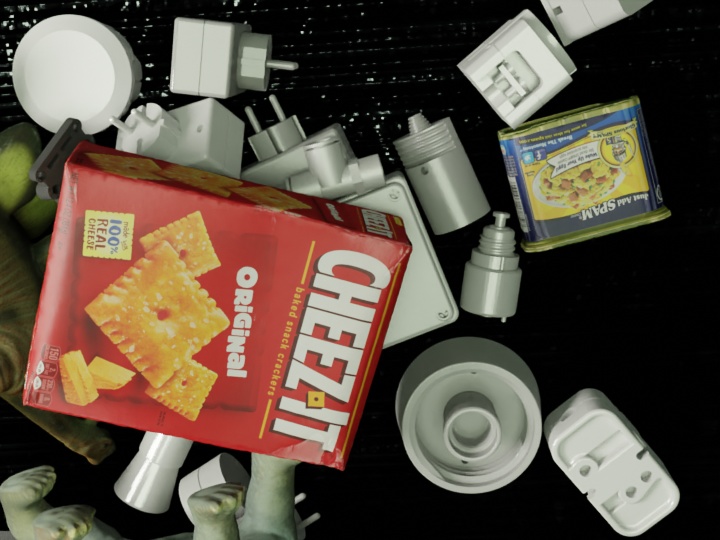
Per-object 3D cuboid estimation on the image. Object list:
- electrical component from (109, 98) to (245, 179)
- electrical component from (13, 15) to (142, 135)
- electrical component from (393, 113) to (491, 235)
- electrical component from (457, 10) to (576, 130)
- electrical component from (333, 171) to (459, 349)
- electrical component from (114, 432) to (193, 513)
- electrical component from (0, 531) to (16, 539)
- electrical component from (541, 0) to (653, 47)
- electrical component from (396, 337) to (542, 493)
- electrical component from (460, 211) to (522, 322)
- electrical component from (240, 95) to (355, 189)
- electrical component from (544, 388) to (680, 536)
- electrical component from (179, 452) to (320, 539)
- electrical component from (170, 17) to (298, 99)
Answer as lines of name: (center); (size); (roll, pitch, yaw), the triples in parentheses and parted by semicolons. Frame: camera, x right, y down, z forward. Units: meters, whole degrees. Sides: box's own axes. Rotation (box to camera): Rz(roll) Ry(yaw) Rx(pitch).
electrical component: (-0.133, -0.085, 0.715); (0.083, 0.076, 0.047); (-12, 63, 28)
electrical component: (-0.191, -0.133, 0.737); (0.080, 0.051, 0.080); (0, 102, 2)
electrical component: (0.055, -0.070, 0.745); (0.043, 0.043, 0.081); (-24, 100, 7)
electrical component: (0.103, -0.133, 0.706); (0.056, 0.089, 0.050); (-40, 99, 10)
electrical component: (0.000, 0.000, 0.756); (0.109, 0.056, 0.108); (-22, 101, 7)
electrical component: (-0.150, 0.142, 0.801); (0.044, 0.044, 0.065); (25, 97, -3)
electrical component: (-0.252, 0.235, 0.816); (0.095, 0.059, 0.053); (0, 102, 2)
electrical component: (0.135, -0.250, 0.665); (0.105, 0.060, 0.186); (-36, 102, -34)
electrical component: (0.079, 0.108, 0.774); (0.108, 0.060, 0.108); (0, 102, 2)
electrical component: (0.094, -0.002, 0.760); (0.040, 0.040, 0.078); (7, 102, 1)
electrical component: (-0.053, -0.083, 0.744); (0.083, 0.047, 0.075); (-25, 101, 7)
electrical component: (0.180, 0.136, 0.777); (0.054, 0.059, 0.095); (-40, 98, 10)
electrical component: (-0.066, 0.193, 0.803); (0.074, 0.052, 0.138); (-33, 99, 9)
electrical component: (-0.079, -0.139, 0.715); (0.076, 0.083, 0.047); (7, 102, 1)
